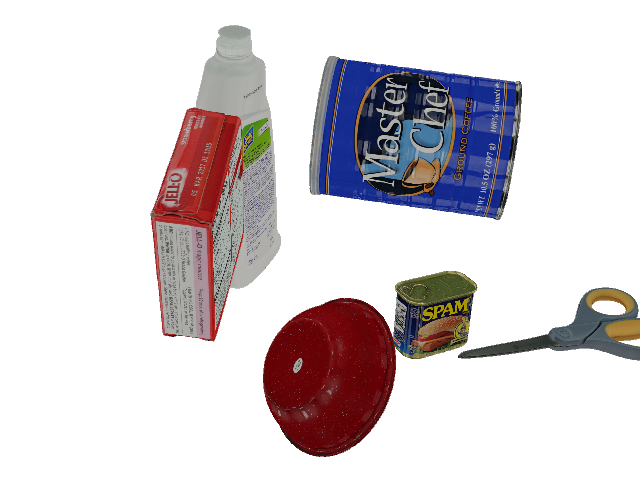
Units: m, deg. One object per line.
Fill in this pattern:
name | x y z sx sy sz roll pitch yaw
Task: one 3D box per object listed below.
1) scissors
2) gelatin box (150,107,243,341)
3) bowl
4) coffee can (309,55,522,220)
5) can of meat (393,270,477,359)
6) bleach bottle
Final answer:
scissors | 0.197 0.069 0.873 0.201 0.016 0.096 3 32 -12
gelatin box | -0.058 -0.007 0.516 0.030 0.073 0.089 7 -42 4
bowl | -0.005 0.127 1.044 0.162 0.162 0.055 0 -18 45
coffee can | 0.068 -0.075 0.782 0.140 0.103 0.103 8 1 4
can of meat | 0.141 0.094 1.334 0.101 0.084 0.057 -11 31 -26
bleach bottle | -0.077 -0.082 0.996 0.068 0.251 0.102 15 37 16
